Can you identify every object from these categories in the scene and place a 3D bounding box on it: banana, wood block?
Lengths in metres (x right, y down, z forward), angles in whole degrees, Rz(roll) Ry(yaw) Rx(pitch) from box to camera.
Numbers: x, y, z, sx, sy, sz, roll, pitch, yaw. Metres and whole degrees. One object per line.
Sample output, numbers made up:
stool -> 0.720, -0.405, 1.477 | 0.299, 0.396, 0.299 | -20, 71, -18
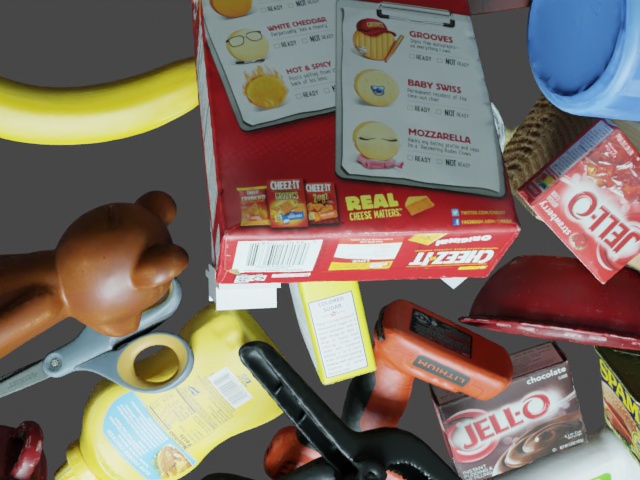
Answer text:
banana -> -0.159, -0.093, 0.679 | 0.197, 0.037, 0.070 | 4, 118, -15
wood block -> 0.243, -0.030, 0.775 | 0.205, 0.090, 0.091 | 25, 109, -23

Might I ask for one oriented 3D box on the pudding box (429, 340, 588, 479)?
pudding box -> 0.154, 0.142, 0.875 | 0.113, 0.039, 0.090 | -21, 120, -1

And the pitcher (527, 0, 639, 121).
pitcher -> 0.256, -0.141, 0.677 | 0.242, 0.149, 0.145 | -1, 128, -25

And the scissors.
scissors -> -0.172, 0.100, 0.764 | 0.202, 0.016, 0.096 | -39, 75, 7

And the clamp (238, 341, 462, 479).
clamp -> 0.023, 0.160, 0.746 | 0.209, 0.164, 0.036 | 13, 151, -29

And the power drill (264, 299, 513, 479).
power drill -> 0.070, 0.152, 0.821 | 0.184, 0.057, 0.188 | 26, 115, -5

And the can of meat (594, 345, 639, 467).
can of meat -> 0.266, 0.129, 0.859 | 0.057, 0.102, 0.084 | -18, 122, -4

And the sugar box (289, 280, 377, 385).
sugar box -> -0.004, 0.001, 0.733 | 0.048, 0.093, 0.176 | -14, 120, -6

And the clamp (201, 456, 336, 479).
clamp -> -0.041, 0.206, 0.823 | 0.172, 0.039, 0.120 | 1, 121, 18

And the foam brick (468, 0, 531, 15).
foam brick -> 0.108, -0.189, 0.680 | 0.053, 0.051, 0.078 | -10, 119, -7

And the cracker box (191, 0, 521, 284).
cracker box -> 0.012, -0.081, 0.627 | 0.164, 0.214, 0.072 | -2, 153, -12

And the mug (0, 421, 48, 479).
mug -> -0.237, 0.181, 0.783 | 0.093, 0.081, 0.117 | 25, 110, -24

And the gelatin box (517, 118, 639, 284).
gelatin box -> 0.184, -0.024, 0.693 | 0.073, 0.030, 0.089 | -42, 118, 10

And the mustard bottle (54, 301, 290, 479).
mustard bottle -> -0.117, 0.130, 0.796 | 0.192, 0.058, 0.096 | -34, 114, 6

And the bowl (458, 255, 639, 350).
bowl -> 0.186, 0.045, 0.786 | 0.162, 0.162, 0.055 | 10, 83, -18

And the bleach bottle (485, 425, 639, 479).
bleach bottle -> 0.202, 0.229, 0.921 | 0.251, 0.068, 0.102 | -24, 124, -2

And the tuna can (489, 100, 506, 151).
tuna can -> 0.084, -0.072, 0.748 | 0.086, 0.034, 0.086 | -5, 119, -10
